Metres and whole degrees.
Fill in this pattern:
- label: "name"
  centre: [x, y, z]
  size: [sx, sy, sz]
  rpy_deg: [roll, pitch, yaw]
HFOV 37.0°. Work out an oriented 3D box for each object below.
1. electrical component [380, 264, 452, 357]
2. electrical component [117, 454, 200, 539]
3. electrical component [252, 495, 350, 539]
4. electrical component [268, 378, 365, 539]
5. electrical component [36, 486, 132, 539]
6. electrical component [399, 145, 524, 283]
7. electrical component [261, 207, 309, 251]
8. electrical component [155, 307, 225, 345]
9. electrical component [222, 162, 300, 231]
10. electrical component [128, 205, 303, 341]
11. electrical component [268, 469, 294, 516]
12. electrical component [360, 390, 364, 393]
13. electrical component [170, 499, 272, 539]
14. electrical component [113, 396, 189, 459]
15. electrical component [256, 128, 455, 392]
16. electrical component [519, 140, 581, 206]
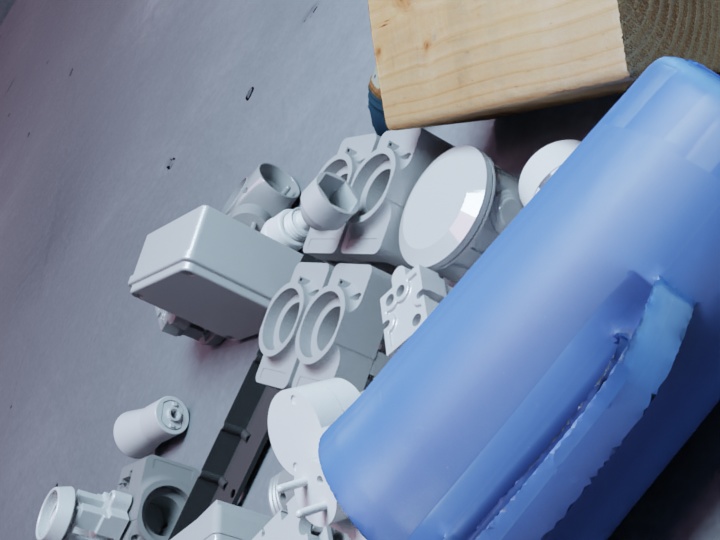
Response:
- label: "electrical component"
  centre: [0.047, 0.033, 0.632]
  size: [0.048, 0.055, 0.066]
  rpy_deg: [-44, 35, 33]
- label: "electrical component"
  centre: [-0.166, 0.199, 0.859]
  size: [0.056, 0.050, 0.089]
  rpy_deg: [-28, 45, 48]
- label: "electrical component"
  centre: [-0.033, 0.183, 0.648]
  size: [0.089, 0.056, 0.050]
  rpy_deg: [-49, 33, 26]
- label: "electrical component"
  centre: [-0.011, 0.119, 0.593]
  size: [0.138, 0.074, 0.052]
  rpy_deg: [45, 128, 35]
- label: "electrical component"
  centre: [-0.216, 0.195, 0.832]
  size: [0.066, 0.055, 0.048]
  rpy_deg: [-63, 27, 7]
- label: "electrical component"
  centre: [0.065, -0.031, 0.656]
  size: [0.080, 0.051, 0.080]
  rpy_deg: [-38, 38, 39]
- label: "electrical component"
  centre: [-0.053, -0.034, 0.869]
  size: [0.061, 0.035, 0.035]
  rpy_deg: [-31, 43, 42]
- label: "electrical component"
  centre: [-0.144, 0.037, 0.942]
  size: [0.048, 0.055, 0.066]
  rpy_deg: [-56, 30, 16]
- label: "electrical component"
  centre: [-0.093, -0.042, 0.920]
  size: [0.077, 0.044, 0.079]
  rpy_deg: [-49, 17, 27]
- label: "electrical component"
  centre: [-0.111, 0.005, 0.859]
  size: [0.109, 0.109, 0.056]
  rpy_deg: [-19, 50, 52]
- label: "electrical component"
  centre: [-0.030, 0.141, 0.688]
  size: [0.081, 0.043, 0.043]
  rpy_deg: [-40, 38, 38]
- label: "electrical component"
  centre: [0.023, 0.086, 0.642]
  size: [0.055, 0.045, 0.045]
  rpy_deg: [-32, 43, 45]
- label: "electrical component"
  centre: [-0.097, 0.204, 0.730]
  size: [0.096, 0.062, 0.061]
  rpy_deg: [-41, 37, 36]
- label: "electrical component"
  centre: [-0.181, 0.136, 0.943]
  size: [0.065, 0.044, 0.044]
  rpy_deg: [-30, 44, 40]
- label: "electrical component"
  centre: [0.000, 0.000, 0.729]
  size: [0.105, 0.060, 0.186]
  rpy_deg: [3, 70, 59]
- label: "electrical component"
  centre: [0.116, -0.038, 0.576]
  size: [0.055, 0.055, 0.047]
  rpy_deg: [-53, 27, 20]
